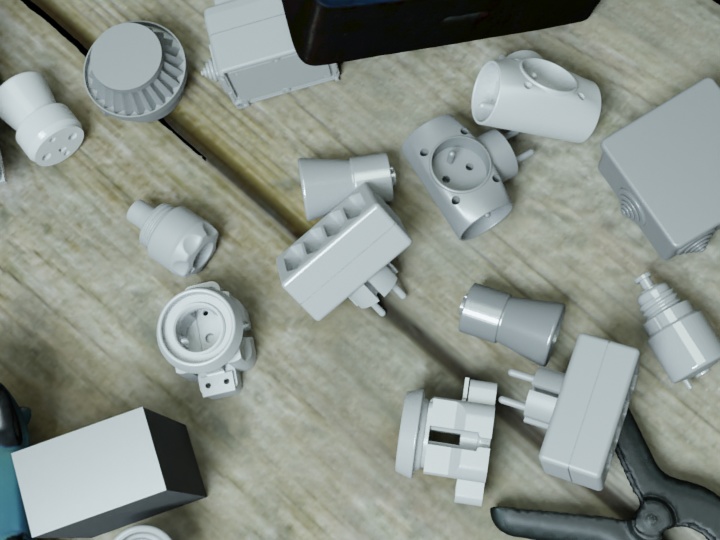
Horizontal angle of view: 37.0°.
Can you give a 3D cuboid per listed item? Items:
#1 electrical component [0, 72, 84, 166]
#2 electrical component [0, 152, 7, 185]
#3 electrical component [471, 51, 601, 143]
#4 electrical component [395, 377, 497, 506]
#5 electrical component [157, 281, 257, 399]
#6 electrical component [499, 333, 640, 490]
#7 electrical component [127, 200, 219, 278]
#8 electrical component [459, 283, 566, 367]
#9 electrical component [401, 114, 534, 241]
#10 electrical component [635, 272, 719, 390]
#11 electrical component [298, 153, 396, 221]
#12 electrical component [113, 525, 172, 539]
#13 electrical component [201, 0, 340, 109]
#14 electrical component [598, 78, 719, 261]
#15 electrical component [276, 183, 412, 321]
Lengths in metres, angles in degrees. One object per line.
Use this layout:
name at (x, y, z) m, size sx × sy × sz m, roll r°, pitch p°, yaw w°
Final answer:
electrical component at (-0.232, -0.109, 0.777) m, size 0.045 × 0.045 × 0.055 m, roll -39°, pitch 76°, yaw -5°
electrical component at (-0.326, -0.138, 0.749) m, size 0.105 × 0.060 × 0.186 m, roll -17°, pitch 75°, yaw 1°
electrical component at (0.117, -0.126, 0.745) m, size 0.077 × 0.044 × 0.079 m, roll 8°, pitch 39°, yaw -19°
electrical component at (0.054, 0.107, 0.690) m, size 0.057 × 0.058 × 0.078 m, roll 8°, pitch 81°, yaw 5°
electrical component at (-0.103, 0.044, 0.720) m, size 0.058 × 0.057 × 0.078 m, roll -13°, pitch 75°, yaw 2°
electrical component at (0.125, 0.083, 0.669) m, size 0.076 × 0.047 × 0.083 m, roll 16°, pitch 74°, yaw 19°
electrical component at (-0.133, -0.026, 0.748) m, size 0.062 × 0.043 × 0.043 m, roll 33°, pitch 81°, yaw 13°
electrical component at (0.098, 0.033, 0.713) m, size 0.065 × 0.044 × 0.044 m, roll 18°, pitch 78°, yaw 14°
electrical component at (0.082, -0.072, 0.740) m, size 0.079 × 0.044 × 0.077 m, roll -28°, pitch 74°, yaw -11°
electrical component at (0.205, 0.037, 0.702) m, size 0.040 × 0.040 × 0.078 m, roll -28°, pitch 75°, yaw -2°
electrical component at (-0.008, -0.060, 0.747) m, size 0.065 × 0.044 × 0.044 m, roll -9°, pitch 75°, yaw -2°
electrical component at (-0.140, 0.183, 0.684) m, size 0.044 × 0.065 × 0.044 m, roll 2°, pitch 80°, yaw -13°
electrical component at (-0.069, -0.161, 0.767) m, size 0.096 × 0.061 × 0.061 m, roll -16°, pitch 75°, yaw 1°
electrical component at (0.219, -0.065, 0.722) m, size 0.100 × 0.048 × 0.099 m, roll -31°, pitch 75°, yaw -3°
electrical component at (0.000, 0.000, 0.725) m, size 0.083 × 0.047 × 0.075 m, roll -40°, pitch 113°, yaw 8°
